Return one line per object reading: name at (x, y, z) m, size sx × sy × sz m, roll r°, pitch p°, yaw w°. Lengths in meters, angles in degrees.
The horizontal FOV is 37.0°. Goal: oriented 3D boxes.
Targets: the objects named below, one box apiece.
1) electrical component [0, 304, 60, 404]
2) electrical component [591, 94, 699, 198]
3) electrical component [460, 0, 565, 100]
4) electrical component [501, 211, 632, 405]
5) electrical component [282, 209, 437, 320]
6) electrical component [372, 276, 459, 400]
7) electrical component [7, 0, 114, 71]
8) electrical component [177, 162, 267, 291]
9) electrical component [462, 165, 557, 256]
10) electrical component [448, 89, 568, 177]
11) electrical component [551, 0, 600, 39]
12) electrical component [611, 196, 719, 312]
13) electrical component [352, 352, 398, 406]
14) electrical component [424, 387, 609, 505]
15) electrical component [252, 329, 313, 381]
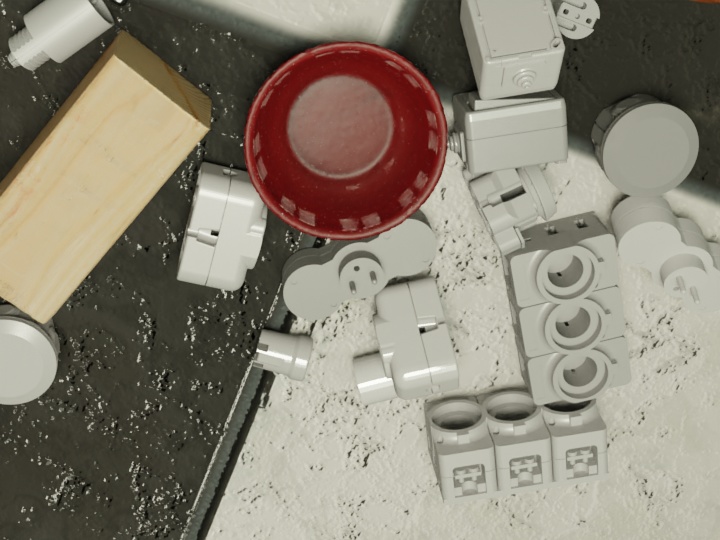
electrical component at (-0.296, 0.069, 0.912) m, size 0.080 × 0.051 × 0.080 m, roll -2°, pitch 114°, yaw -5°
electrical component at (0.235, -0.105, 0.895) m, size 0.080 × 0.051 × 0.080 m, roll -2°, pitch 114°, yaw -5°
electrical component at (0.117, -0.173, 0.826) m, size 0.062 × 0.096 × 0.061 m, roll -10°, pitch 155°, yaw -2°
electrical component at (0.181, 0.036, 0.946) m, size 0.089 × 0.061 × 0.150 m, roll -13°, pitch 115°, yaw 0°
electrical component at (0.000, 0.000, 0.903) m, size 0.138 × 0.073 × 0.052 m, roll -26°, pitch 114°, yaw 5°
electrical component at (0.045, 0.059, 0.922) m, size 0.059 × 0.095 × 0.053 m, roll -13°, pitch 154°, yaw -1°
electrical component at (-0.232, -0.180, 0.813) m, size 0.081 × 0.043 × 0.043 m, roll -33°, pitch 113°, yaw 8°
electrical component at (-0.112, -0.034, 0.886) m, size 0.059 × 0.053 × 0.095 m, roll 12°, pitch 112°, yaw -12°
electrical component at (0.127, -0.059, 0.897) m, size 0.057 × 0.058 × 0.078 m, roll -25°, pitch 76°, yaw 3°
electrical component at (0.114, -0.118, 0.870) m, size 0.096 × 0.061 × 0.061 m, roll -9°, pitch 114°, yaw -2°
electrical component at (0.165, -0.203, 0.846) m, size 0.040 × 0.046 × 0.040 m, roll -2°, pitch 114°, yaw -5°
electrical component at (0.275, -0.002, 0.919) m, size 0.138 × 0.073 × 0.052 m, roll 32°, pitch 126°, yaw -28°
electrical component at (0.037, 0.091, 0.964) m, size 0.081 × 0.043 × 0.043 m, roll -14°, pitch 115°, yaw 0°
electrical component at (0.139, 0.151, 0.977) m, size 0.150 × 0.089 × 0.061 m, roll -9°, pitch 114°, yaw -3°
electrical component at (-0.068, 0.074, 0.948) m, size 0.046 × 0.040 × 0.040 m, roll 15°, pitch 111°, yaw -6°
